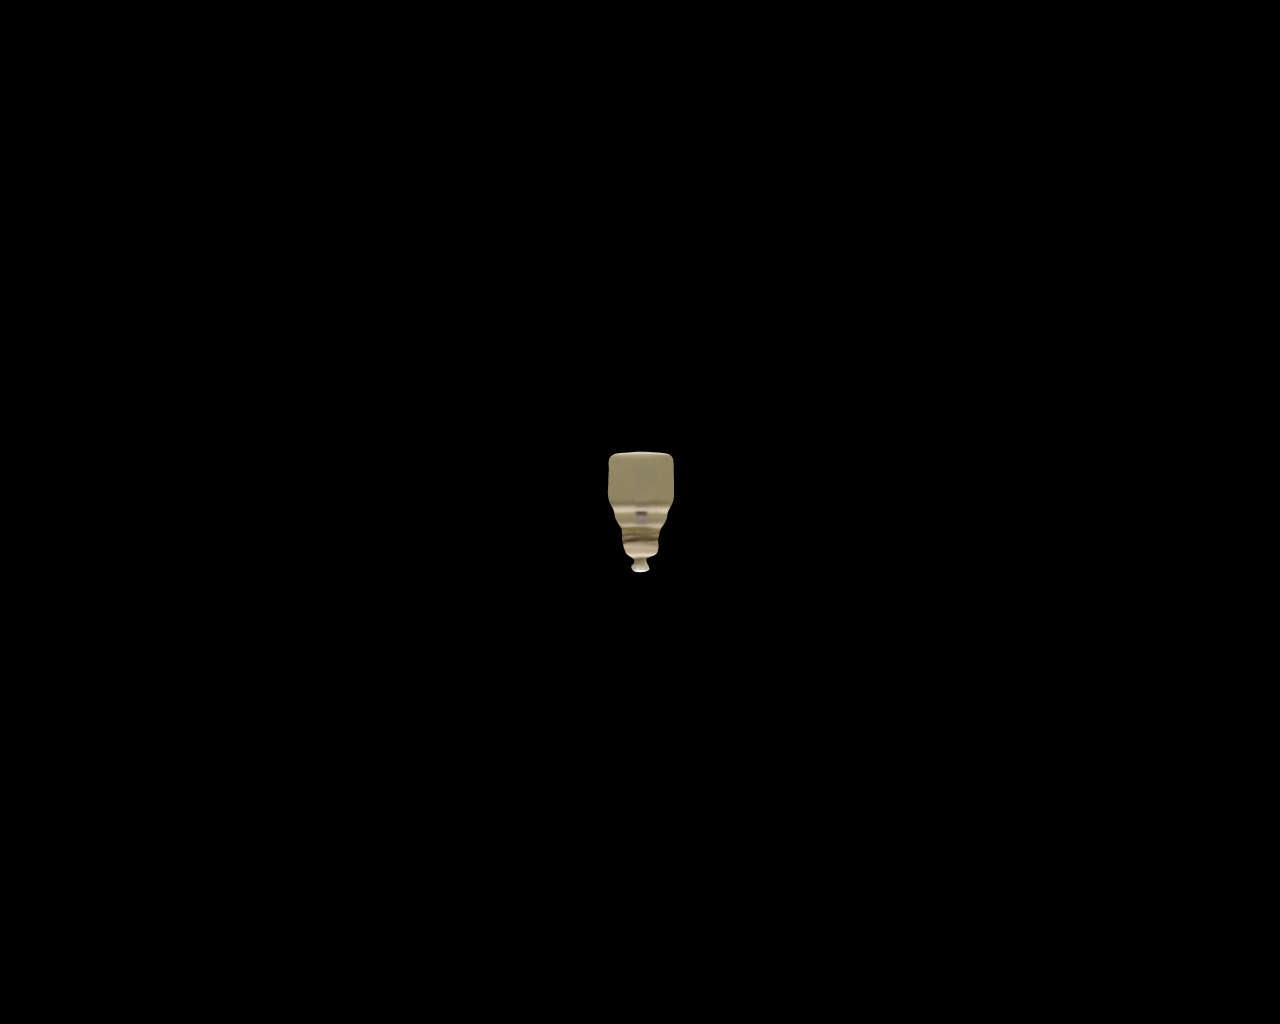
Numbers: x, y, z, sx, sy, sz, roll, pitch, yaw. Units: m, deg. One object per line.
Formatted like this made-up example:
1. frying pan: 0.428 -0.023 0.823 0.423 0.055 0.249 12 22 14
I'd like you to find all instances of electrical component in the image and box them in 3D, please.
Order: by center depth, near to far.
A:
1. electrical component: 0.001 -0.003 0.650 0.040 0.078 0.040 0 0 0
